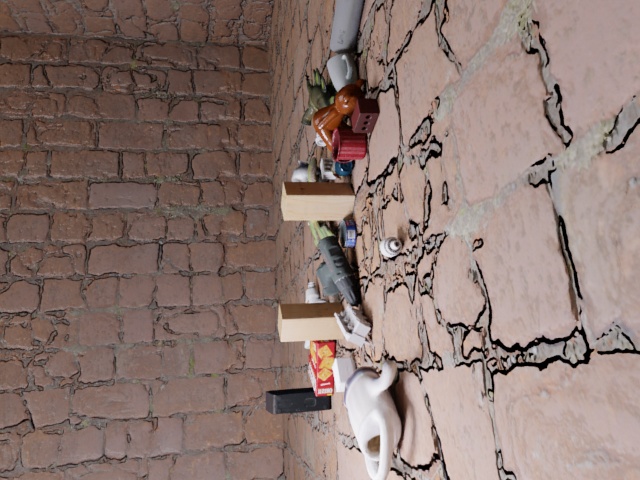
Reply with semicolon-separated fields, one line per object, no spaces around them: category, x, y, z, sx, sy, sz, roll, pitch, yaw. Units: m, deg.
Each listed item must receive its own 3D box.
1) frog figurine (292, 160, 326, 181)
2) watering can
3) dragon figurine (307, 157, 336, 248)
frog figurine;-0.048;-0.202;1.915;0.137;0.159;0.123;14;6;-45
watering can;0.125;0.368;1.162;0.104;0.342;0.228;-2;21;-11
dragon figurine;0.005;-0.090;1.781;0.123;0.246;0.402;-26;-19;-16
